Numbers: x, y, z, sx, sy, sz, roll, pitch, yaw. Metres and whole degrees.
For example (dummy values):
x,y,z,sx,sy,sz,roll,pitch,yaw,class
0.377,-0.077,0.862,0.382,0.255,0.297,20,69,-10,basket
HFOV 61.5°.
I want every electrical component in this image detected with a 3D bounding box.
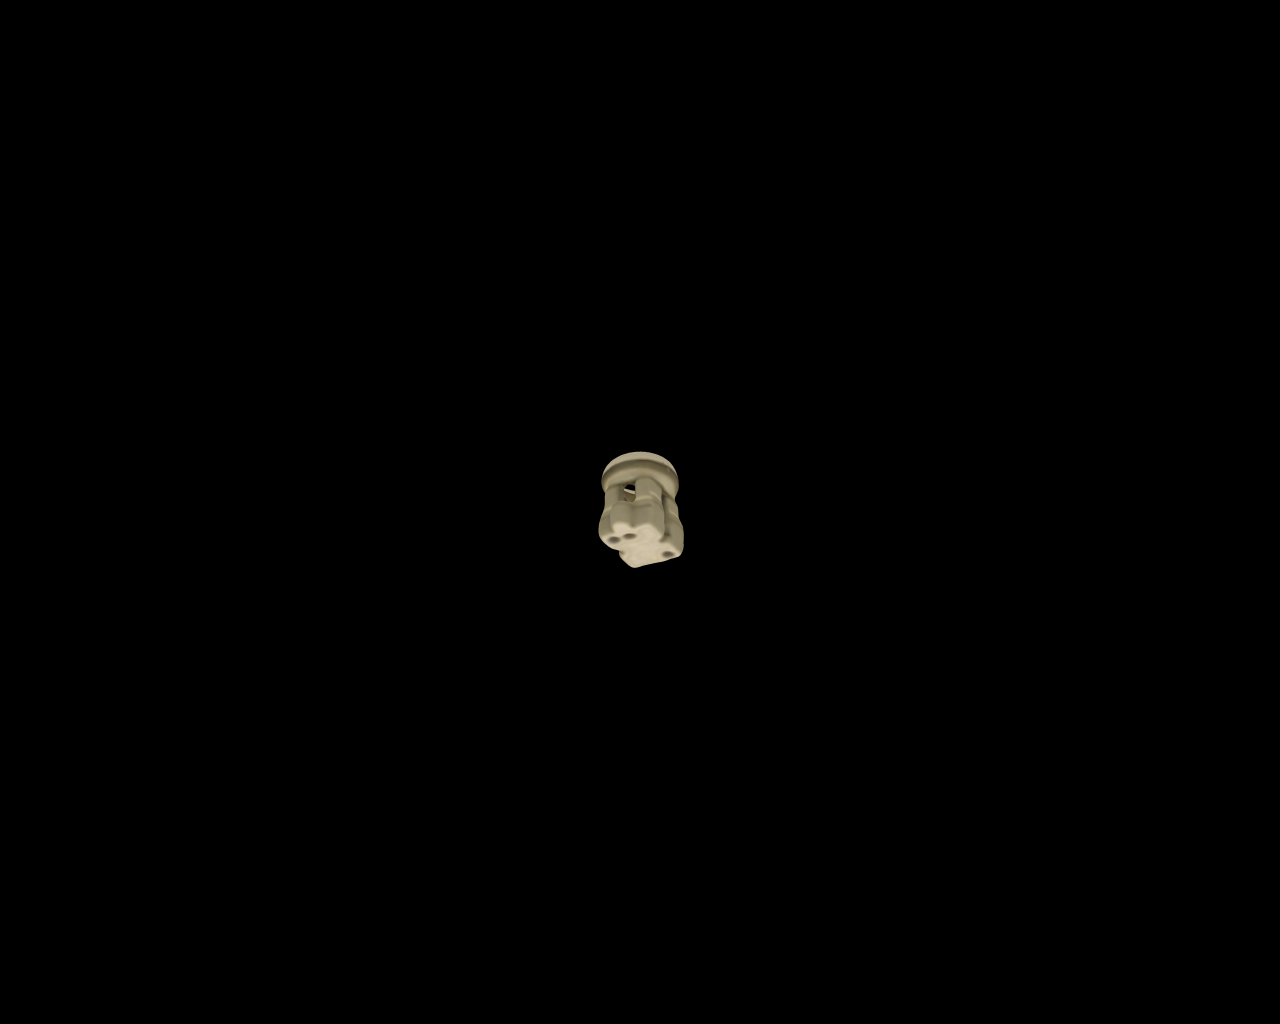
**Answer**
x,y,z,sx,sy,sz,roll,pitch,yaw,class
0.001,-0.003,0.650,0.048,0.055,0.066,-16,-37,22,electrical component
